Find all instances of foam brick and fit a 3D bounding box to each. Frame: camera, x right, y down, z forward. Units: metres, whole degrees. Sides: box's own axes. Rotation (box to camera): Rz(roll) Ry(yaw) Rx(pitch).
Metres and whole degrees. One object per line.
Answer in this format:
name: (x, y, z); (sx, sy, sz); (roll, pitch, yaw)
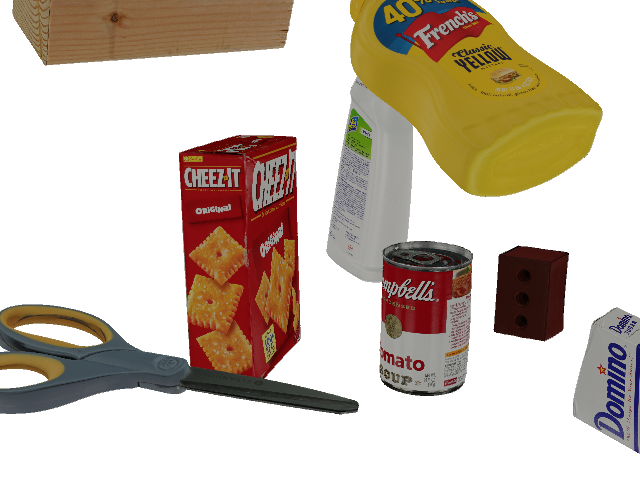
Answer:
foam brick: (0.197, 0.049, 0.999); (0.053, 0.078, 0.051); (8, 15, 30)

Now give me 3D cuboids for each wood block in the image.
wood block: (-0.130, -0.206, 0.855); (0.205, 0.091, 0.090); (-10, 42, -29)

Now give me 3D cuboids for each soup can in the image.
soup can: (0.079, 0.058, 0.810); (0.068, 0.102, 0.068); (1, 16, 0)

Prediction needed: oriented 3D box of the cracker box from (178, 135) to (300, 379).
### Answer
cracker box: (-0.069, 0.014, 1.010); (0.072, 0.214, 0.164); (2, 11, 14)

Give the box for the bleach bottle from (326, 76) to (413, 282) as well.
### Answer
bleach bottle: (0.064, -0.088, 1.157); (0.067, 0.251, 0.103); (-6, 24, -32)

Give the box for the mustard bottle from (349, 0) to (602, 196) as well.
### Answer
mustard bottle: (0.074, -0.108, 0.646); (0.096, 0.058, 0.192); (-21, 51, -24)

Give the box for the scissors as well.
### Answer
scissors: (-0.092, 0.072, 0.519); (0.202, 0.016, 0.096); (15, 29, 27)

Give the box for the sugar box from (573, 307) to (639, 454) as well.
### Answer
sugar box: (0.279, 0.131, 0.803); (0.176, 0.093, 0.048); (26, 35, 35)
